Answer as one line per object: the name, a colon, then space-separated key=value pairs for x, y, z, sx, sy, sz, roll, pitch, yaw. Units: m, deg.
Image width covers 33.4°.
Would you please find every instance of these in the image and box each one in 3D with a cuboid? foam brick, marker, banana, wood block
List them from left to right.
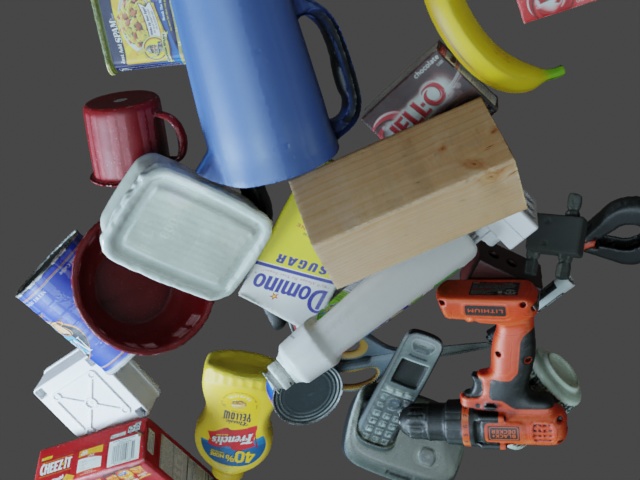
wood block: x=0.086 y=-0.045 z=1.051 sx=0.206 sy=0.090 sz=0.090 roll=-24 pitch=144 yaw=5
banana: x=0.152 y=-0.207 z=1.046 sx=0.197 sy=0.037 sz=0.069 roll=42 pitch=76 yaw=-16
foam brick: x=0.197 y=0.044 z=1.164 sx=0.078 sy=0.053 sz=0.051 roll=24 pitch=119 yaw=-5
marker: x=0.233 y=0.078 z=1.195 sx=0.020 sy=0.020 sz=0.121 roll=42 pitch=116 yaw=-13

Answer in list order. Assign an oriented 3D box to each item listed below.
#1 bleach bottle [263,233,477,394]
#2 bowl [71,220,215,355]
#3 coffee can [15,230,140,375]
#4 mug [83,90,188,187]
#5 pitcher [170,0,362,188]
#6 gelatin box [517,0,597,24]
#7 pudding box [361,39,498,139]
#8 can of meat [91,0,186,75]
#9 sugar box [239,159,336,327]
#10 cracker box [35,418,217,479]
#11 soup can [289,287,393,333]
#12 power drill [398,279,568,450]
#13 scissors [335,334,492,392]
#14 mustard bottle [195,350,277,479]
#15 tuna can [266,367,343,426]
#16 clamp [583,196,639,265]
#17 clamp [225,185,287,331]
bleach bottle: x=0.045 y=0.069 z=1.111 sx=0.250 sy=0.102 sz=0.068 roll=-39 pitch=89 yaw=-6
bowl: x=-0.197 y=0.046 z=1.168 sx=0.162 sy=0.162 sz=0.055 roll=43 pitch=158 yaw=-14
coffee can: x=-0.261 y=0.072 z=1.224 sx=0.140 sy=0.102 sz=0.103 roll=43 pitch=116 yaw=-14
mug: x=-0.193 y=-0.109 z=1.123 sx=0.117 sy=0.093 sz=0.081 roll=5 pitch=114 yaw=25
pitcher: x=-0.063 y=-0.185 z=1.049 sx=0.145 sy=0.149 sz=0.243 roll=-5 pitch=112 yaw=26
gelatin box: x=0.216 y=-0.259 z=1.013 sx=0.073 sy=0.030 sz=0.089 roll=-15 pitch=114 yaw=16
pudding box: x=0.112 y=-0.134 z=1.091 sx=0.090 sy=0.039 sz=0.114 roll=41 pitch=117 yaw=-13
can of meat: x=-0.178 y=-0.224 z=1.081 sx=0.084 sy=0.057 sz=0.102 roll=-4 pitch=117 yaw=10
sugar box: x=-0.007 y=0.002 z=1.145 sx=0.093 sy=0.048 sz=0.176 roll=27 pitch=95 yaw=-1
cracker box: x=-0.225 y=0.317 z=1.334 sx=0.164 sy=0.072 sz=0.213 roll=-20 pitch=133 yaw=19
soup can: x=0.023 y=0.081 z=1.203 sx=0.102 sy=0.068 sz=0.068 roll=-27 pitch=110 yaw=21
power drill: x=0.169 y=0.136 z=1.144 sx=0.184 sy=0.057 sz=0.188 roll=-2 pitch=112 yaw=14
scissors: x=0.089 y=0.121 z=1.243 sx=0.202 sy=0.016 sz=0.096 roll=-23 pitch=112 yaw=20
mustard bottle: x=-0.104 y=0.227 z=1.307 sx=0.096 sy=0.058 sz=0.192 roll=9 pitch=119 yaw=-4
tuna can: x=-0.019 y=0.170 z=1.239 sx=0.086 sy=0.034 sz=0.086 roll=-9 pitch=118 yaw=-17
clamp: x=0.355 y=-0.024 z=1.110 sx=0.171 sy=0.039 sz=0.120 roll=-5 pitch=115 yaw=12
clamp: x=-0.094 y=0.000 z=1.194 sx=0.164 sy=0.036 sz=0.210 roll=21 pitch=118 yaw=7
